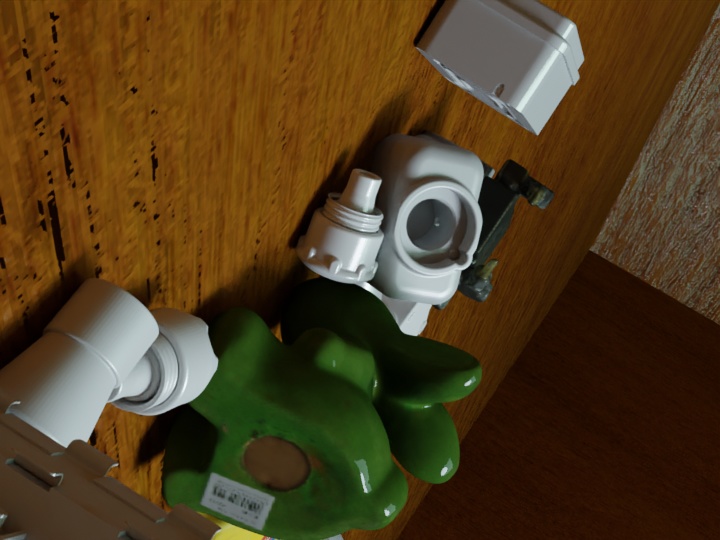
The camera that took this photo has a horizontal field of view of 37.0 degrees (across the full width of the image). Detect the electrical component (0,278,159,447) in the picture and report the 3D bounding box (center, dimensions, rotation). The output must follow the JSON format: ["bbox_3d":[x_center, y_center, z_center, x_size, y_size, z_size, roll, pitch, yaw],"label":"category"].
[{"bbox_3d":[-0.105,0.035,0.394,0.065,0.044,0.044,-56,168,-31],"label":"electrical component"}]

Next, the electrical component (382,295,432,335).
[{"bbox_3d":[0.017,0.042,0.845,0.099,0.048,0.099,-52,166,-26],"label":"electrical component"}]

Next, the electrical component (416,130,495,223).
[{"bbox_3d":[0.055,-0.057,0.747,0.059,0.054,0.095,-59,167,4],"label":"electrical component"}]

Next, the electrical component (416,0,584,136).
[{"bbox_3d":[0.089,-0.131,0.652,0.057,0.078,0.113,-57,168,8],"label":"electrical component"}]

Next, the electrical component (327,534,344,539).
[{"bbox_3d":[-0.066,0.240,0.873,0.108,0.108,0.060,-56,161,-13],"label":"electrical component"}]

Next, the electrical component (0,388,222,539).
[{"bbox_3d":[-0.103,0.083,0.325,0.063,0.121,0.079,-61,167,0],"label":"electrical component"}]

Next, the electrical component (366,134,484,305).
[{"bbox_3d":[0.036,-0.030,0.649,0.059,0.054,0.095,-147,-112,-67],"label":"electrical component"}]

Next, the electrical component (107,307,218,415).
[{"bbox_3d":[-0.090,0.040,0.450,0.043,0.043,0.062,-62,166,16],"label":"electrical component"}]

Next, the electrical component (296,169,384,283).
[{"bbox_3d":[-0.006,-0.026,0.615,0.048,0.048,0.062,-25,138,-68],"label":"electrical component"}]

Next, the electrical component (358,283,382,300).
[{"bbox_3d":[0.000,0.000,0.707,0.044,0.044,0.065,-41,154,-53],"label":"electrical component"}]
